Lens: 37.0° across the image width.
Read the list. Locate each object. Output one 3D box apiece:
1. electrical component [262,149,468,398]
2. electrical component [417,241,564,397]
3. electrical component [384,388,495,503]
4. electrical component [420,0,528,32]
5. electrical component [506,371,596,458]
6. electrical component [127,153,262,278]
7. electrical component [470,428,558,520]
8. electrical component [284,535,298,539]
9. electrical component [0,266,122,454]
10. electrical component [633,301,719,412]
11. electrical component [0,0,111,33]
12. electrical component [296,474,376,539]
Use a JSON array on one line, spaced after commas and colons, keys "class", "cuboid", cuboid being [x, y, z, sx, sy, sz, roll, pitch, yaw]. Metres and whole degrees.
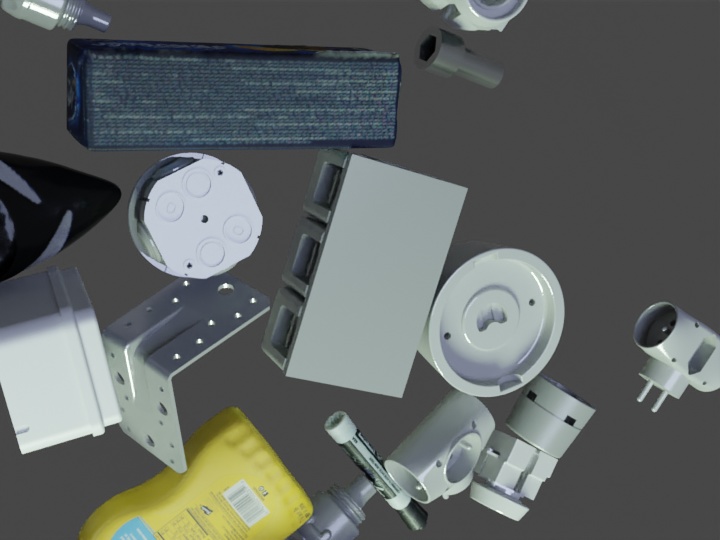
[{"class": "electrical component", "cuboid": [0.000, 0.000, 0.730, 0.089, 0.062, 0.150, 14, 98, -25]}, {"class": "electrical component", "cuboid": [0.085, 0.030, 0.775, 0.108, 0.060, 0.108, -6, 106, -22]}, {"class": "electrical component", "cuboid": [0.063, 0.141, 0.800, 0.077, 0.044, 0.079, -43, 138, -24]}, {"class": "electrical component", "cuboid": [0.078, -0.192, 0.717, 0.078, 0.057, 0.058, 35, 88, -26]}, {"class": "electrical component", "cuboid": [0.145, 0.111, 0.826, 0.055, 0.055, 0.047, 30, 94, -27]}, {"class": "electrical component", "cuboid": [-0.104, -0.034, 0.679, 0.080, 0.051, 0.080, -2, 97, -21]}, {"class": "electrical component", "cuboid": [0.115, 0.159, 0.830, 0.066, 0.048, 0.055, 29, 83, -27]}, {"class": "electrical component", "cuboid": [-0.060, 0.238, 0.777, 0.079, 0.043, 0.077, -45, 116, 2]}, {"class": "electrical component", "cuboid": [-0.183, 0.049, 0.637, 0.057, 0.113, 0.078, -15, 109, -16]}, {"class": "electrical component", "cuboid": [0.252, 0.077, 0.868, 0.077, 0.043, 0.079, 34, 89, -27]}, {"class": "electrical component", "cuboid": [-0.177, -0.156, 0.630, 0.061, 0.035, 0.035, 19, 95, -28]}, {"class": "electrical component", "cuboid": [-0.016, 0.176, 0.780, 0.062, 0.048, 0.048, -42, 116, -15]}]
